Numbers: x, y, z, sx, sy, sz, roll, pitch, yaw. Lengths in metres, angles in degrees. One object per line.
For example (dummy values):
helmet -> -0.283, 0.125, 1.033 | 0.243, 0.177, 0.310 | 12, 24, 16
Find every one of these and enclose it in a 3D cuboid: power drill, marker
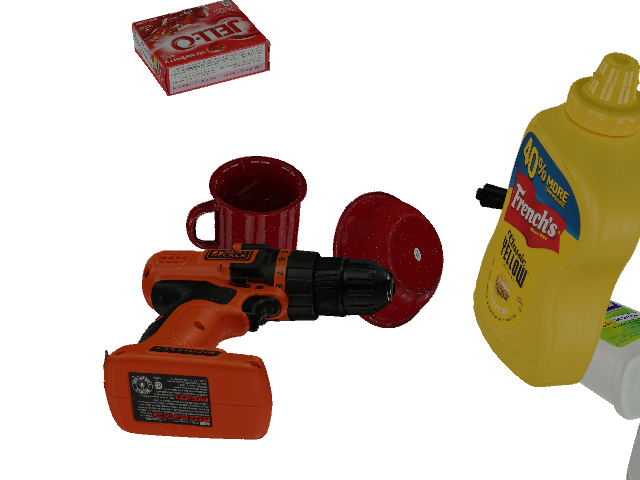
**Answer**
power drill -> -0.050, 0.059, 0.711 | 0.184, 0.057, 0.187 | 0, 22, 11
marker -> 0.177, -0.024, 0.818 | 0.121, 0.020, 0.020 | 15, 7, 27

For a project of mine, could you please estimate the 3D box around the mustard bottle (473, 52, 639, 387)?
mustard bottle -> 0.138, -0.016, 0.591 | 0.058, 0.192, 0.096 | -2, 39, -16

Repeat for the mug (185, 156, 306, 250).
mug -> -0.073, -0.020, 1.030 | 0.117, 0.081, 0.093 | -14, 43, -21

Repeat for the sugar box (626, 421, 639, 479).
sugar box -> 0.316, 0.168, 0.768 | 0.176, 0.093, 0.048 | 16, 28, 24

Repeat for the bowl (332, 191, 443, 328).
bowl -> 0.091, 0.019, 1.229 | 0.161, 0.162, 0.055 | 0, -8, -42

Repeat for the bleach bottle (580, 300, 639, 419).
bleach bottle -> 0.246, 0.087, 1.046 | 0.102, 0.068, 0.251 | -15, 23, -25

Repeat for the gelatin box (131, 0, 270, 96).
gelatin box -> -0.094, -0.153, 0.837 | 0.089, 0.030, 0.073 | -19, 46, -20
